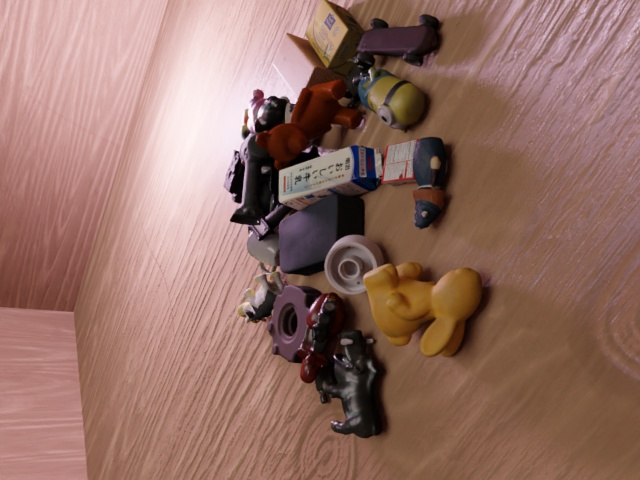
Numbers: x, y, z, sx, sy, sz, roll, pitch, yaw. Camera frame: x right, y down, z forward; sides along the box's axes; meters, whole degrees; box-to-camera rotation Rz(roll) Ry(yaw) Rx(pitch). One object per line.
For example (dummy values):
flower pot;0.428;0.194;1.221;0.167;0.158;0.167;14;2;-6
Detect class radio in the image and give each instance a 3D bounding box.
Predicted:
radio;-0.002;-0.003;1.144;0.230;0.073;0.131;-23;64;54

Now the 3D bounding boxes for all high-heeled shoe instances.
high-heeled shoe;-0.133;-0.100;1.335;0.248;0.086;0.145;109;171;-45

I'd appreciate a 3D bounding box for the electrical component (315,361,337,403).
electrical component;0.011;0.278;1.089;0.063;0.021;0.094;-44;48;42

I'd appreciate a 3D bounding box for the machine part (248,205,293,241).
machine part;-0.108;-0.058;1.292;0.139;0.039;0.084;-43;37;-4

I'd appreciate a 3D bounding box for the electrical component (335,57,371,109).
electrical component;0.073;-0.338;1.146;0.102;0.045;0.078;-50;42;38

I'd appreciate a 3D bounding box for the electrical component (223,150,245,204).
electrical component;-0.188;-0.160;1.425;0.058;0.115;0.134;43;120;57

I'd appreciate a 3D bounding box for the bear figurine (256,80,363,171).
bear figurine;-0.027;-0.234;1.117;0.132;0.120;0.196;20;63;45

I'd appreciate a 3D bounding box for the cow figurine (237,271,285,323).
cow figurine;-0.141;0.159;1.313;0.167;0.068;0.098;-52;55;38

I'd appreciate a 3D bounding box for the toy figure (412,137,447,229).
toy figure;0.183;-0.094;0.903;0.058;0.064;0.154;1;86;18

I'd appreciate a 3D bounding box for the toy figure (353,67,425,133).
toy figure;0.128;-0.275;1.017;0.089;0.082;0.180;-62;35;28

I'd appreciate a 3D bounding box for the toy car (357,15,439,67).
toy car;0.148;-0.381;1.038;0.202;0.053;0.089;23;96;52

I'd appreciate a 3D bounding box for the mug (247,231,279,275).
mug;-0.121;0.034;1.308;0.107;0.081;0.109;27;111;49

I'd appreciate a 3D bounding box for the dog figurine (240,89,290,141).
dog figurine;-0.133;-0.279;1.331;0.219;0.108;0.191;-101;33;-56

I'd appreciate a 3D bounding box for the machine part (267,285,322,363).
machine part;-0.050;0.183;1.178;0.179;0.056;0.179;-21;64;51

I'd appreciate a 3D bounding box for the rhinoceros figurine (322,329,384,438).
rhinoceros figurine;0.063;0.258;0.971;0.112;0.073;0.190;-36;53;48

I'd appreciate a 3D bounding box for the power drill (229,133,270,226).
power drill;-0.158;-0.140;1.247;0.232;0.086;0.207;156;127;-73

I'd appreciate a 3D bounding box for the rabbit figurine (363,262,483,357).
rabbit figurine;0.168;0.099;0.829;0.173;0.121;0.162;-19;68;33

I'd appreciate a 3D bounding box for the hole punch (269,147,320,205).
hole punch;-0.057;-0.139;1.241;0.092;0.116;0.142;107;167;-73

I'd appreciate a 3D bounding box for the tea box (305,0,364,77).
tea box;0.037;-0.457;1.213;0.098;0.068;0.170;-58;38;31

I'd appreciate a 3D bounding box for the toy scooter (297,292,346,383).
toy scooter;-0.001;0.187;1.028;0.135;0.075;0.183;59;-132;-80
